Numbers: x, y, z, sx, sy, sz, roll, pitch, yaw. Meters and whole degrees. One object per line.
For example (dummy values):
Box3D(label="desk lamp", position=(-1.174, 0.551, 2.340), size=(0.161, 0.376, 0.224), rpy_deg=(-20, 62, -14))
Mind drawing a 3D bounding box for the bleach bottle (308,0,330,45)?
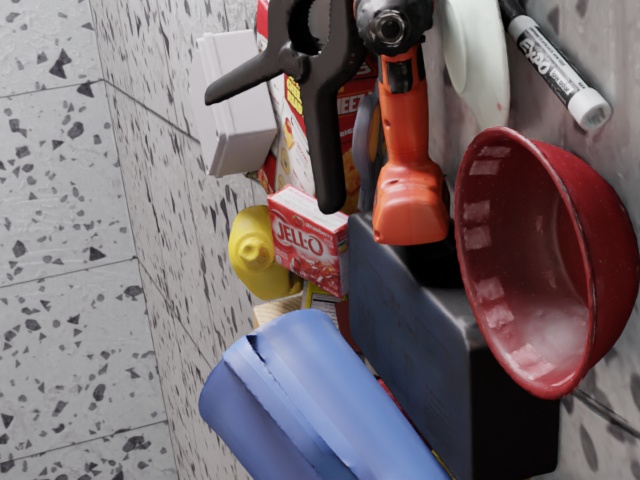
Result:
Box3D(label="bleach bottle", position=(-0.016, -0.254, 0.944), size=(0.251, 0.068, 0.102), rpy_deg=(-123, 26, -56))

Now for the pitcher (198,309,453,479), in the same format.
Box3D(label="pitcher", position=(0.019, 0.174, 0.811), size=(0.243, 0.148, 0.145), rpy_deg=(47, 131, 31))

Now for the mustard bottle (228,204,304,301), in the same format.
Box3D(label="mustard bottle", position=(-0.054, 0.013, 1.079), size=(0.191, 0.058, 0.096), rpy_deg=(10, -112, -84))

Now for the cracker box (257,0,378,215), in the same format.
Box3D(label="cracker box", position=(-0.002, -0.100, 0.996), size=(0.164, 0.072, 0.214), rpy_deg=(-120, 24, -44))

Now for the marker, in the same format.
Box3D(label="marker", position=(0.131, -0.108, 0.624), size=(0.020, 0.020, 0.121), rpy_deg=(94, 157, -45))

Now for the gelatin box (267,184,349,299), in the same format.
Box3D(label="gelatin box", position=(-0.006, 0.001, 0.939), size=(0.089, 0.030, 0.073), rpy_deg=(29, 138, 38))

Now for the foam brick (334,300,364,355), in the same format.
Box3D(label="foam brick", position=(0.052, 0.075, 0.974), size=(0.078, 0.053, 0.051), rpy_deg=(156, 101, -73))

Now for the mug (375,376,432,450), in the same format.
Box3D(label="mug", position=(0.059, 0.158, 0.957), size=(0.117, 0.081, 0.093), rpy_deg=(-128, 29, -56))

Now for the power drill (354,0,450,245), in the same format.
Box3D(label="power drill", position=(0.057, -0.095, 0.730), size=(0.184, 0.057, 0.188), rpy_deg=(-72, -21, -66))

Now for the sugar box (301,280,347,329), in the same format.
Box3D(label="sugar box", position=(0.000, 0.100, 1.070), size=(0.093, 0.048, 0.176), rpy_deg=(99, 176, -54))

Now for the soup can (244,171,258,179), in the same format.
Box3D(label="soup can", position=(-0.063, -0.126, 1.189), size=(0.069, 0.068, 0.102), rpy_deg=(140, 117, -72))

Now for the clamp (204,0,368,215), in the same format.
Box3D(label="clamp", position=(-0.007, -0.131, 0.837), size=(0.165, 0.036, 0.210), rpy_deg=(48, 135, 16))

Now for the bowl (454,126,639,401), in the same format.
Box3D(label="bowl", position=(0.138, 0.009, 0.624), size=(0.162, 0.055, 0.162), rpy_deg=(168, 90, -74))

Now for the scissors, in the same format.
Box3D(label="scissors", position=(0.036, -0.038, 0.866), size=(0.096, 0.016, 0.202), rpy_deg=(-28, -51, -71))

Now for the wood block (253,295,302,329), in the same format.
Box3D(label="wood block", position=(-0.021, 0.170, 1.229), size=(0.090, 0.090, 0.206), rpy_deg=(-119, 23, -46))

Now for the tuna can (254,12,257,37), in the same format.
Box3D(label="tuna can", position=(-0.041, -0.202, 1.117), size=(0.086, 0.033, 0.086), rpy_deg=(167, 90, -74))

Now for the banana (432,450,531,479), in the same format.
Box3D(label="banana", position=(0.121, 0.186, 0.860), size=(0.070, 0.037, 0.198), rpy_deg=(53, 158, 17))

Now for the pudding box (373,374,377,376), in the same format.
Box3D(label="pudding box", position=(0.032, 0.198, 1.034), size=(0.039, 0.113, 0.090), rpy_deg=(28, 139, 26))
